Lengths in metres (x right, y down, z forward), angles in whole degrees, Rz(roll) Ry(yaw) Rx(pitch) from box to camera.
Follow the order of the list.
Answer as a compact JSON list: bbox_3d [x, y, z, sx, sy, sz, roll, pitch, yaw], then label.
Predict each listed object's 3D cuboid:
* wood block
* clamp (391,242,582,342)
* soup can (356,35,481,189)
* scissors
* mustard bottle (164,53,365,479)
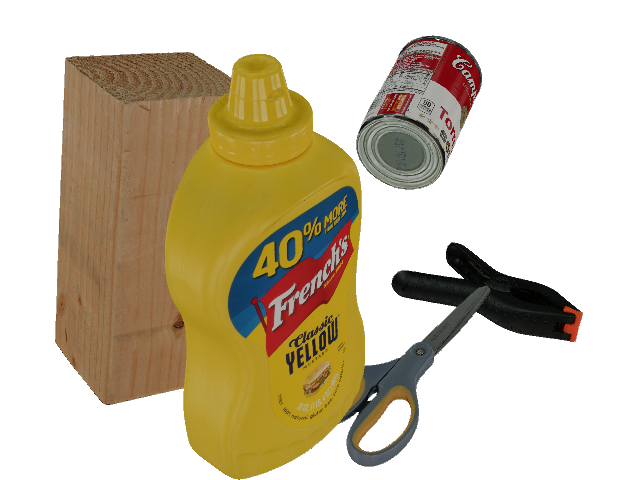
[{"bbox_3d":[-0.113,-0.010,0.695,0.090,0.206,0.090,-9,30,-33],"label":"wood block"},{"bbox_3d":[0.164,0.046,0.999,0.172,0.039,0.120,20,32,20],"label":"clamp"},{"bbox_3d":[0.073,-0.095,0.786,0.069,0.068,0.102,0,42,29],"label":"soup can"},{"bbox_3d":[0.053,0.087,0.790,0.096,0.016,0.201,11,40,20],"label":"scissors"},{"bbox_3d":[-0.022,0.009,0.457,0.058,0.192,0.096,30,48,34],"label":"mustard bottle"}]
